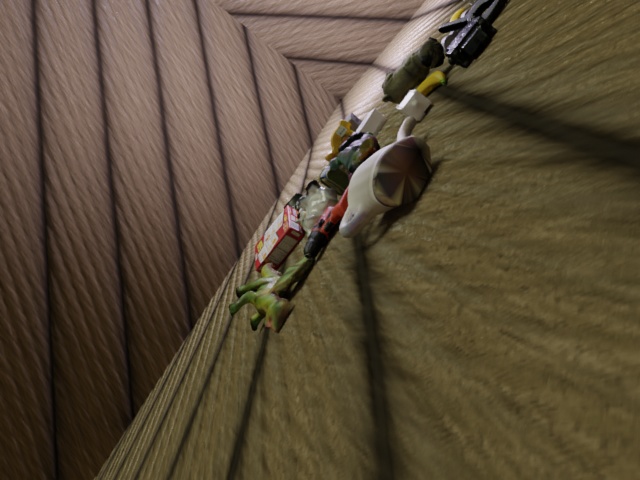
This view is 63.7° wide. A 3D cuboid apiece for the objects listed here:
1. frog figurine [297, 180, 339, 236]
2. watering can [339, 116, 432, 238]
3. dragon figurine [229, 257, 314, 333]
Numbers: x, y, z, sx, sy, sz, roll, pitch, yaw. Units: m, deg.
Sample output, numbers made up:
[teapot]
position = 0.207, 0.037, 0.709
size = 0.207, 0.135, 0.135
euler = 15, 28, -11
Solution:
[frog figurine]
position = 0.005, -0.076, 1.517
size = 0.135, 0.122, 0.163
euler = -39, 52, 27
[watering can]
position = 0.148, -0.153, 1.051
size = 0.352, 0.103, 0.222
euler = -58, 12, -18
[dragon figurine]
position = -0.107, 0.118, 1.410
size = 0.240, 0.121, 0.419
euler = -30, 21, 22
